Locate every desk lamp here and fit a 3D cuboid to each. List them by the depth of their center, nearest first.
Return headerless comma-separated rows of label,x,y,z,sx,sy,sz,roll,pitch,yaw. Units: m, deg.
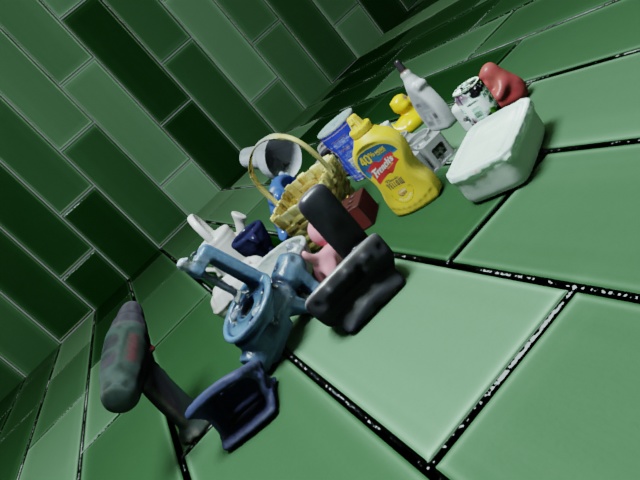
desk lamp,-0.111,-0.174,1.522,0.118,0.214,0.202,-51,19,-26

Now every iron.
iron,-0.067,-0.104,1.375,0.118,0.141,0.258,-37,18,18

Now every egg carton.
egg carton,-0.165,0.100,1.220,0.150,0.069,0.107,-40,17,7

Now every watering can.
watering can,-0.253,0.001,1.443,0.173,0.194,0.100,-48,18,-17

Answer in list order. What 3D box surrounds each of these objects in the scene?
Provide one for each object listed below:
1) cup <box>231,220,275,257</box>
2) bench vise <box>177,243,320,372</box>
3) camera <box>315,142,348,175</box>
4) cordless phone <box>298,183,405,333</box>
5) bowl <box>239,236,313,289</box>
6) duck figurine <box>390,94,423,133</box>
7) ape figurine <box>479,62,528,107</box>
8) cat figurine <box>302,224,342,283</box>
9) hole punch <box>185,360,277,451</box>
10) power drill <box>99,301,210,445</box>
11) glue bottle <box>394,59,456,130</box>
cup,-0.140,0.016,1.327,0.092,0.095,0.117,-46,17,-10
bench vise,-0.112,0.070,0.909,0.121,0.220,0.207,-28,22,38
camera,0.051,-0.233,1.499,0.143,0.101,0.136,-38,17,13
cordless phone,0.013,0.024,0.801,0.148,0.185,0.094,-46,17,-10
bowl,-0.070,0.074,1.060,0.167,0.075,0.167,-38,17,14
duck figurine,0.200,-0.304,1.363,0.104,0.086,0.077,-43,17,-2
ape figurine,0.317,-0.275,1.018,0.076,0.092,0.078,-26,23,42
cat figurine,0.009,0.004,0.980,0.067,0.118,0.128,-25,24,44
hole punch,-0.124,0.217,0.798,0.108,0.091,0.101,-40,17,8
power drill,-0.259,0.214,0.906,0.075,0.209,0.229,-40,17,8
glue bottle,0.210,-0.304,1.189,0.037,0.173,0.078,-46,17,-13
